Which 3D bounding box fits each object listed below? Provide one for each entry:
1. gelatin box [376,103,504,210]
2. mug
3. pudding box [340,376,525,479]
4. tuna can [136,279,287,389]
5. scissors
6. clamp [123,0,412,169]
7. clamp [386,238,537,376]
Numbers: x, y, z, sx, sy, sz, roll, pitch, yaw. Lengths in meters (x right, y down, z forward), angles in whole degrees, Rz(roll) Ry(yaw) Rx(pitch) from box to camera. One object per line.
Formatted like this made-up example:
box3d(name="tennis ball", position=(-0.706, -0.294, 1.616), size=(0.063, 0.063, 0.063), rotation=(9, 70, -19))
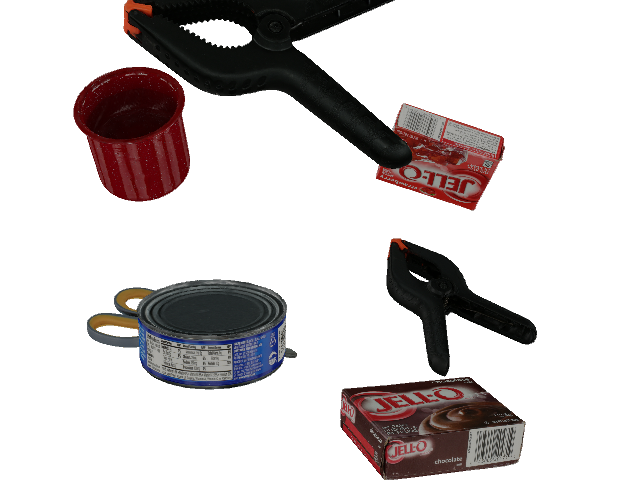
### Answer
box3d(name="gelatin box", position=(0.097, -0.066, 0.872), size=(0.089, 0.030, 0.073), rotation=(19, -33, 1))
box3d(name="mug", position=(-0.161, -0.096, 0.922), size=(0.093, 0.117, 0.081), rotation=(-19, -38, -11))
box3d(name="pudding box", position=(0.081, 0.138, 0.797), size=(0.113, 0.039, 0.090), rotation=(-1, 16, -20))
box3d(name="tuna can", position=(-0.062, 0.053, 0.615), size=(0.086, 0.034, 0.086), rotation=(1, 19, 0))
box3d(name="scissors", position=(-0.124, 0.080, 1.039), size=(0.201, 0.016, 0.096), rotation=(3, 32, -3))
box3d(name="clamp", position=(-0.028, -0.126, 0.723), size=(0.209, 0.164, 0.036), rotation=(2, -27, -10))
box3d(name="clamp", position=(0.127, 0.058, 1.038), size=(0.120, 0.039, 0.171), rotation=(-4, 43, -27))
